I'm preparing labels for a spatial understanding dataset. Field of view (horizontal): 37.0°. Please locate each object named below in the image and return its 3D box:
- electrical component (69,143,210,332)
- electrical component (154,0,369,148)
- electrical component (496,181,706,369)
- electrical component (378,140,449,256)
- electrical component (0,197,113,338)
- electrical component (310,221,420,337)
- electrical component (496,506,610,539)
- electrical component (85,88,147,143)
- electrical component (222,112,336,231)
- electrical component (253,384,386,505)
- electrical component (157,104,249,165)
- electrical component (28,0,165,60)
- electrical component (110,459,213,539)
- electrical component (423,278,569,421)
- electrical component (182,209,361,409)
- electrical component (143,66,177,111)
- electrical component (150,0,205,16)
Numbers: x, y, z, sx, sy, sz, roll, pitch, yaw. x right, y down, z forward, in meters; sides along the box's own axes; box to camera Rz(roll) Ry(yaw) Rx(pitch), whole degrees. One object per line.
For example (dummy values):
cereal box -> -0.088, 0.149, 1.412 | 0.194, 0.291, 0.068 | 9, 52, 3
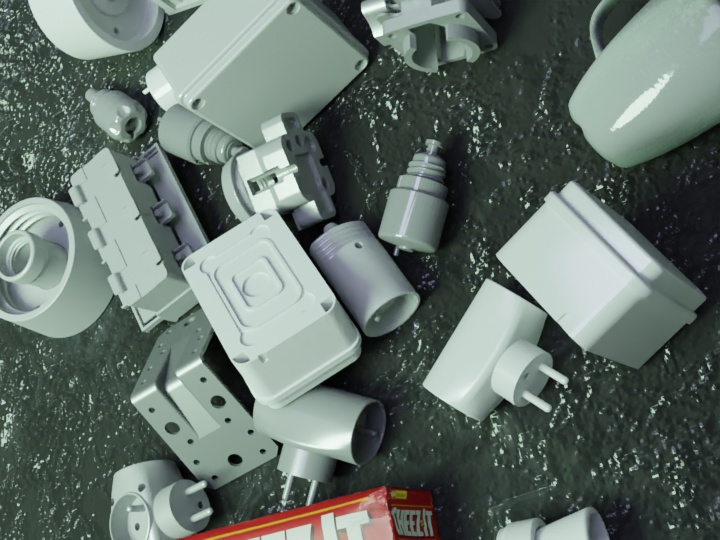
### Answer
electrical component -> -0.162, -0.028, 0.795 | 0.079, 0.063, 0.121 | -37, 66, 16
electrical component -> -0.067, -0.147, 0.750 | 0.109, 0.109, 0.056 | -42, 59, 13
electrical component -> 0.137, 0.004, 0.598 | 0.057, 0.113, 0.078 | -47, 61, 14
electrical component -> 0.039, -0.047, 0.706 | 0.040, 0.040, 0.078 | 12, 83, 30
electrical component -> -0.249, -0.005, 0.841 | 0.108, 0.060, 0.108 | -7, 74, 27
electrical component -> 0.000, 0.000, 0.714 | 0.043, 0.043, 0.081 | -43, 62, 13
electrical component -> 0.111, 0.162, 0.612 | 0.055, 0.045, 0.045 | -18, 70, 24
electrical component -> -0.199, -0.128, 0.861 | 0.061, 0.035, 0.035 | 36, 96, 33
electrical component -> -0.059, -0.063, 0.752 | 0.057, 0.058, 0.078 | -21, 92, 27
electrical component -> -0.031, 0.114, 0.702 | 0.077, 0.044, 0.079 | 11, 83, 30
electrical component -> -0.115, -0.097, 0.803 | 0.078, 0.040, 0.040 | 24, 90, 31
electrical component -> -0.214, -0.219, 0.853 | 0.060, 0.108, 0.108 | -9, 73, 33
electrical component -> -0.130, 0.168, 0.739 | 0.079, 0.044, 0.077 | -30, 64, 31
electrical component -> 0.089, 0.056, 0.648 | 0.079, 0.043, 0.077 | 32, 92, 36
electrical component -> -0.058, 0.025, 0.704 | 0.078, 0.057, 0.113 | -32, 48, -4
electrical component -> -0.128, -0.152, 0.824 | 0.078, 0.040, 0.040 | -31, 65, 18
electrical component -> -0.106, -0.268, 0.829 | 0.150, 0.062, 0.089 | -11, 73, 26
